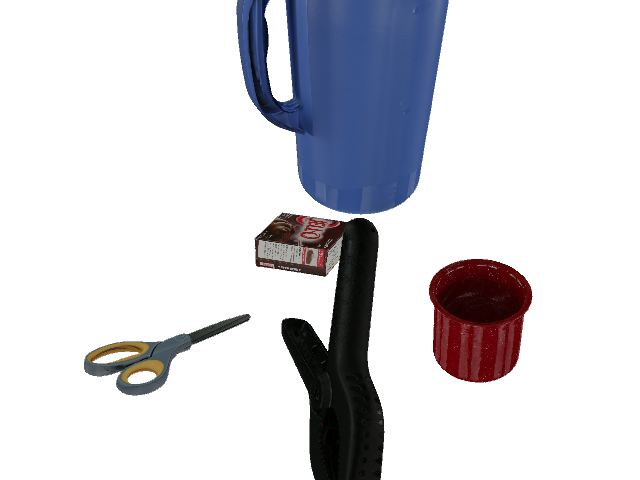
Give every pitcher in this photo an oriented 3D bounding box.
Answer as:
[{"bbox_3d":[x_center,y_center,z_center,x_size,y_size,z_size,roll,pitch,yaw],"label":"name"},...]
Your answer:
[{"bbox_3d":[0.025,-0.139,0.864,0.149,0.243,0.144,13,44,12],"label":"pitcher"}]

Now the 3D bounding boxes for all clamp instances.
[{"bbox_3d":[0.016,0.100,0.751,0.036,0.210,0.165,5,-40,-19],"label":"clamp"}]

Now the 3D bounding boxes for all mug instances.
[{"bbox_3d":[0.145,0.070,1.001,0.093,0.081,0.117,-6,39,-4],"label":"mug"}]

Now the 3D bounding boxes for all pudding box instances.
[{"bbox_3d":[-0.020,0.003,1.268,0.090,0.039,0.113,8,21,14],"label":"pudding box"}]

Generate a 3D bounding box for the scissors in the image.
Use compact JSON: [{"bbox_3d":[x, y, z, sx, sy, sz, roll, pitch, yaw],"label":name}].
[{"bbox_3d":[-0.146,0.119,1.124,0.201,0.016,0.096,-10,30,-27],"label":"scissors"}]
